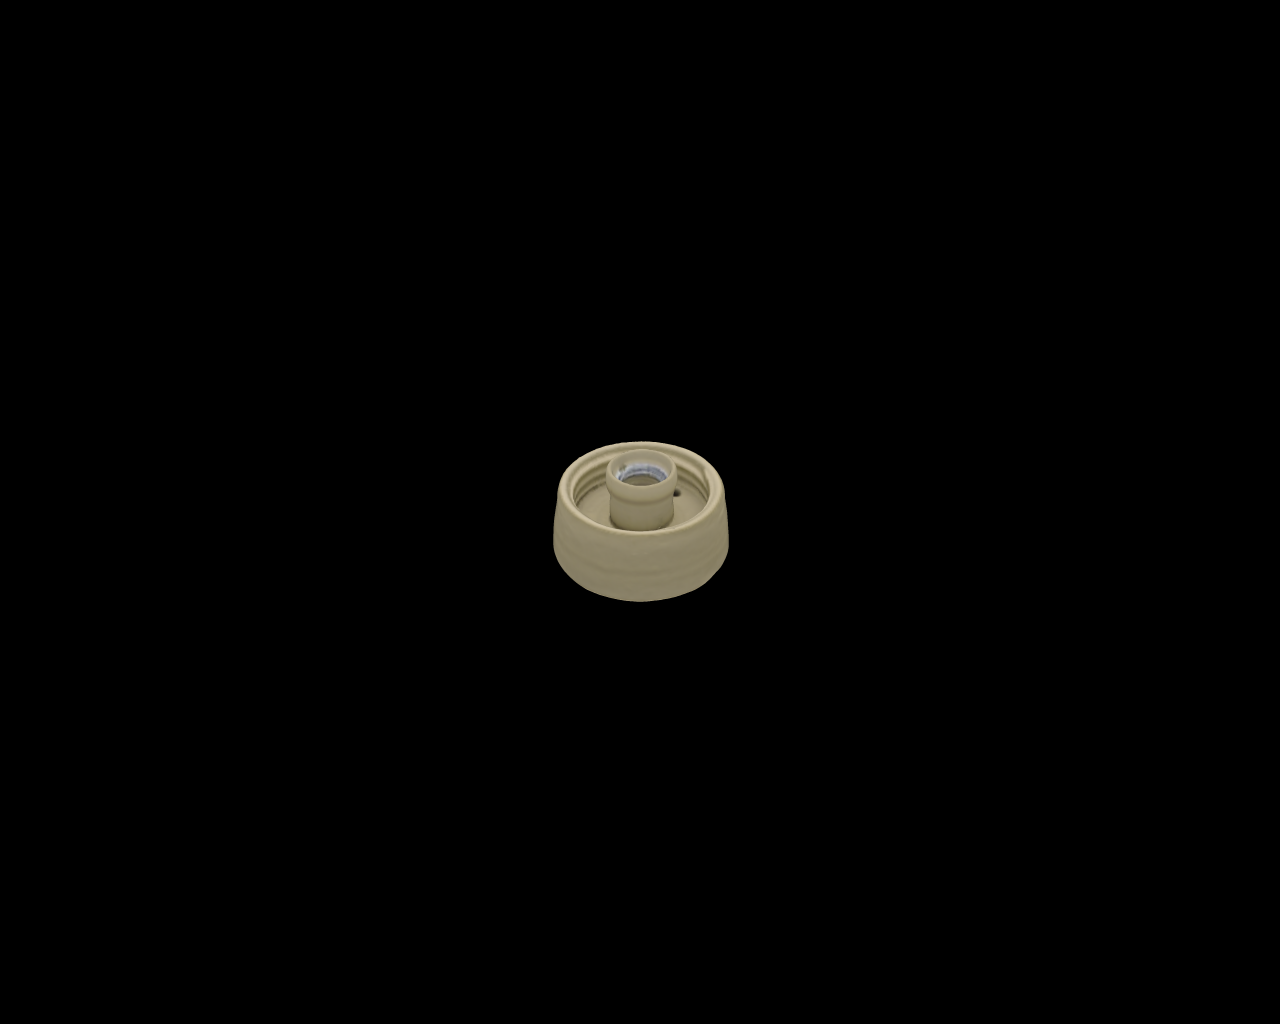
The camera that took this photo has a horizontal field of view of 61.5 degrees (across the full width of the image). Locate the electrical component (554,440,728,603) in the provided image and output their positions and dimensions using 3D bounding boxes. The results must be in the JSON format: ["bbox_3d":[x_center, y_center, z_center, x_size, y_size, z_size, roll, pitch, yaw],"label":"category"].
[{"bbox_3d":[0.001,-0.003,0.650,0.108,0.060,0.108,0,36,0],"label":"electrical component"}]
